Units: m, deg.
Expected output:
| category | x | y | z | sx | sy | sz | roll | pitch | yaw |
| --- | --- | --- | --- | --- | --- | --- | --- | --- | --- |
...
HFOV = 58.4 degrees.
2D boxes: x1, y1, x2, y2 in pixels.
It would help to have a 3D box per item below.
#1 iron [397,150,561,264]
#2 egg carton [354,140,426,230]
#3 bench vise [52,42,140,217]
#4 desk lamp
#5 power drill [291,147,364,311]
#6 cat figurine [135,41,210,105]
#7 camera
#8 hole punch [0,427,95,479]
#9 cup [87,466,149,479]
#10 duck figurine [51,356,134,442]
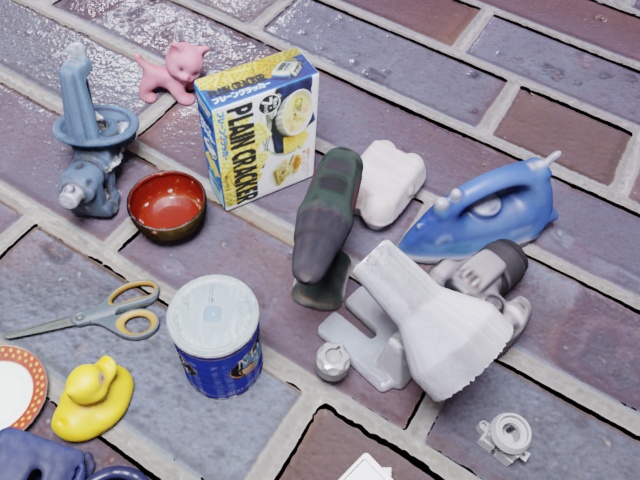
| category | x | y | z | sx | sy | sz | roll | pitch | yaw |
| --- | --- | --- | --- | --- | --- | --- | --- | --- | --- |
| iron | 0.231 | -0.051 | 0.831 | 0.259 | 0.141 | 0.118 | -19 | 59 | -16 |
| egg carton | 0.095 | -0.087 | 0.890 | 0.107 | 0.069 | 0.150 | 29 | 59 | 15 |
| bench vise | -0.320 | -0.150 | 0.813 | 0.121 | 0.220 | 0.207 | -10 | 57 | -10 |
| desk lamp | 0.101 | 0.103 | 0.675 | 0.202 | 0.213 | 0.118 | 38 | 62 | 20 |
| power drill | 0.007 | 0.003 | 0.739 | 0.075 | 0.208 | 0.229 | 11 | 56 | 4 |
| cat figurine | -0.252 | -0.296 | 0.978 | 0.128 | 0.118 | 0.067 | 2 | 56 | -3 |
| camera | 0.236 | 0.062 | 0.780 | 0.137 | 0.101 | 0.143 | -35 | 65 | -24 |
| hole punch | -0.310 | 0.265 | 0.612 | 0.101 | 0.091 | 0.109 | 12 | 56 | 4 |
| cup | -0.194 | 0.290 | 0.601 | 0.118 | 0.095 | 0.091 | -14 | 58 | -13 |
| duck figurine | -0.274 | 0.181 | 0.674 | 0.077 | 0.086 | 0.105 | 32 | 60 | 17 |
